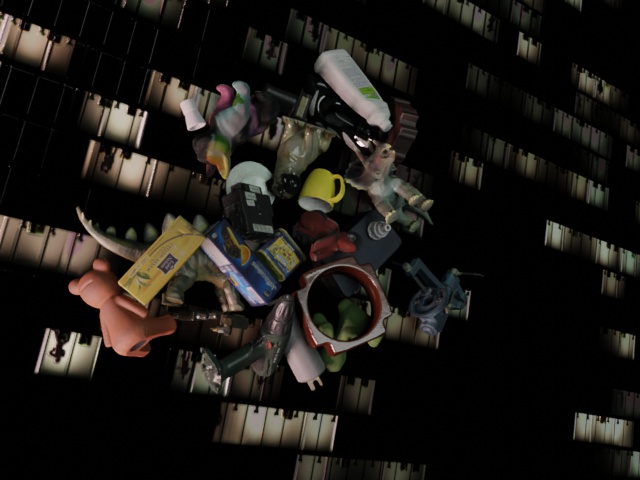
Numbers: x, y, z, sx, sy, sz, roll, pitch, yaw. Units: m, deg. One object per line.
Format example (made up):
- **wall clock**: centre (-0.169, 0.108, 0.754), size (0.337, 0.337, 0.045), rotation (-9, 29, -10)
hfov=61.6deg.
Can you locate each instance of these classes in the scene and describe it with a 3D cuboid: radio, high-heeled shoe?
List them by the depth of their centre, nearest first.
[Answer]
- **high-heeled shoe**: centre (0.053, -0.322, 1.358), size (0.086, 0.145, 0.248), rotation (-39, 105, -26)
- **radio**: centre (0.094, 0.031, 1.387), size (0.229, 0.073, 0.131), rotation (-43, 104, -26)

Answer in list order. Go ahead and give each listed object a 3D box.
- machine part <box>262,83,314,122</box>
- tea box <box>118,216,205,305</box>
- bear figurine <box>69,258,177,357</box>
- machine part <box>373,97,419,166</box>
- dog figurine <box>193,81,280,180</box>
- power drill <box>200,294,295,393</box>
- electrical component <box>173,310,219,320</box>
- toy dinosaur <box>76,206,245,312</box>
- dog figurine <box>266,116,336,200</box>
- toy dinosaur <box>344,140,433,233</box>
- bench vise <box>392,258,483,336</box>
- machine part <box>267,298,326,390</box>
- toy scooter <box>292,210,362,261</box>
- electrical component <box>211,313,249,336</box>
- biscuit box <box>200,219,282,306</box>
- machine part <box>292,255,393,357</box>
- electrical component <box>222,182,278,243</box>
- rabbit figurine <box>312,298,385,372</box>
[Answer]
- **machine part**: centre (-0.086, -0.348, 1.340), size (0.139, 0.039, 0.084), rotation (13, 103, -25)
- **tea box**: centre (-0.302, 0.039, 1.036), size (0.068, 0.098, 0.169), rotation (41, 80, -8)
- **bear figurine**: centre (-0.410, 0.138, 1.101), size (0.120, 0.132, 0.196), rotation (-42, 73, 9)
- **machine part**: centre (0.187, -0.285, 1.409), size (0.056, 0.179, 0.179), rotation (10, 80, -25)
- **dog figurine**: centre (-0.195, -0.242, 1.241), size (0.191, 0.109, 0.219), rotation (14, 91, -46)
- **power drill**: centre (-0.154, 0.228, 1.162), size (0.207, 0.231, 0.086), rotation (-27, 54, -37)
- **electrical component**: centre (-0.275, 0.166, 1.182), size (0.063, 0.094, 0.021), rotation (16, 72, -64)
- **toy dinosaur**: centre (-0.292, 0.047, 1.168), size (0.471, 0.105, 0.198), rotation (16, 70, -35)
- **dog figurine**: centre (-0.049, -0.195, 1.333), size (0.172, 0.121, 0.190), rotation (0, 112, -51)
- **toy dinosaur**: centre (0.183, -0.125, 1.401), size (0.131, 0.404, 0.192), rotation (-42, 67, 7)
- **bench vise**: centre (0.307, 0.128, 1.461), size (0.240, 0.129, 0.223), rotation (48, 68, -24)
- **machine part**: centre (-0.055, 0.248, 1.282), size (0.079, 0.079, 0.243), rotation (-29, 98, -27)
- **toy scooter**: centre (-0.003, -0.004, 1.284), size (0.135, 0.184, 0.075), rotation (-32, 139, -37)
- **electrical component**: centre (-0.201, 0.190, 1.203), size (0.078, 0.102, 0.045), rotation (15, 82, -16)
- **biscuit box**: centre (-0.172, 0.052, 1.155), size (0.202, 0.059, 0.063), rotation (52, 52, -18)
- **machine part**: centre (0.048, 0.152, 1.244), size (0.201, 0.087, 0.201), rotation (-20, 78, -15)
- **electrical component**: centre (-0.159, -0.063, 1.217), size (0.115, 0.058, 0.134), rotation (12, 60, -58)
- **rabbit figurine**: centre (0.056, 0.241, 1.323), size (0.159, 0.121, 0.170), rotation (39, 84, -21)
